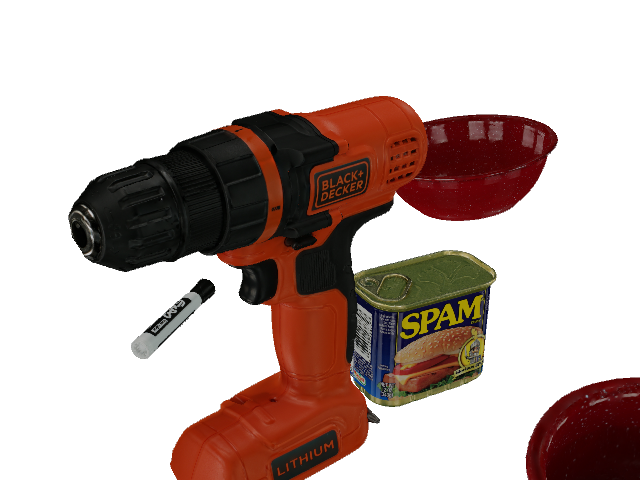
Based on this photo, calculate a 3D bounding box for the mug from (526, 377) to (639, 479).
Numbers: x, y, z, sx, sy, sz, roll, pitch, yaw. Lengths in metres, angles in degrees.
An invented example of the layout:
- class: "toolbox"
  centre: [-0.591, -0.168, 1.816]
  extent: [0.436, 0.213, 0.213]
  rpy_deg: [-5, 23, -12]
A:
- class: "mug"
  centre: [0.127, 0.110, 0.372]
  extent: [0.117, 0.081, 0.093]
  rpy_deg: [5, 37, 8]

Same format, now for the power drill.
- class: "power drill"
  centre: [-0.030, 0.033, 0.495]
  extent: [0.184, 0.188, 0.057]
  rpy_deg: [-19, 37, -37]

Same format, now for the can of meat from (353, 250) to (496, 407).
- class: "can of meat"
  centre: [0.072, 0.063, 0.762]
  extent: [0.101, 0.084, 0.058]
  rpy_deg: [-13, 29, -27]

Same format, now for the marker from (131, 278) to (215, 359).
- class: "marker"
  centre: [-0.129, 0.068, 0.959]
  extent: [0.020, 0.020, 0.121]
  rpy_deg: [0, 26, 27]

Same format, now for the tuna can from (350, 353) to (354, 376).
- class: "tuna can"
  centre: [0.064, 0.115, 1.142]
  extent: [0.086, 0.034, 0.086]
  rpy_deg: [0, 29, 0]

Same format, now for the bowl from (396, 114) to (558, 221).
- class: "bowl"
  centre: [0.127, -0.060, 0.936]
  extent: [0.162, 0.055, 0.162]
  rpy_deg: [-8, 23, 3]
